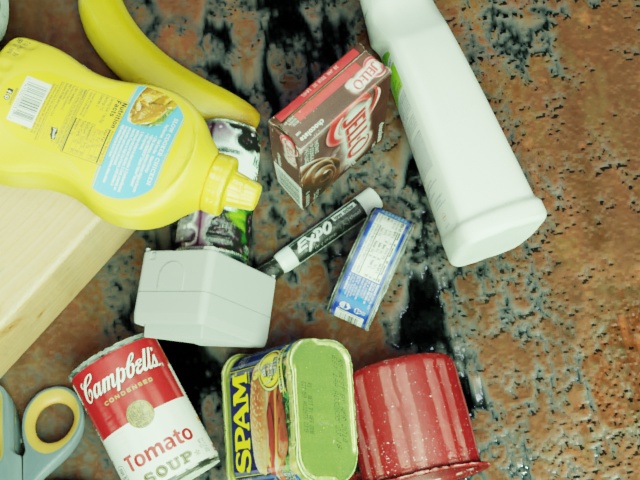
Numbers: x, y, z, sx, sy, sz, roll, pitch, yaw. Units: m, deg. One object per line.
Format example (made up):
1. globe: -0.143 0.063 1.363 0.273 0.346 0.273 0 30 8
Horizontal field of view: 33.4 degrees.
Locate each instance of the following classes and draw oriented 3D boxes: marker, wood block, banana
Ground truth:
1. marker: -0.005 0.001 0.807 0.121 0.020 0.020 -35 79 -12
2. wood block: -0.200 -0.011 0.763 0.091 0.090 0.206 38 76 7
3. banana: -0.131 -0.147 0.831 0.069 0.037 0.198 -38 80 -12

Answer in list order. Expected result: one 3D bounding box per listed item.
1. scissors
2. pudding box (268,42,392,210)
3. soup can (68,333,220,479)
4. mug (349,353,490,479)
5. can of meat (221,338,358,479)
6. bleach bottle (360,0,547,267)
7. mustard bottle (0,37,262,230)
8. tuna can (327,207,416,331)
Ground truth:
1. scissors: -0.190 0.176 0.716 0.096 0.016 0.202 -16 55 -18
2. pudding box: 0.007 -0.081 0.782 0.090 0.113 0.039 -42 77 -13
3. soup can: -0.122 0.124 0.742 0.068 0.068 0.102 -28 79 -10
4. mug: 0.053 0.132 0.747 0.117 0.093 0.081 -23 68 27
5. can of meat: -0.020 0.122 0.731 0.057 0.084 0.102 7 71 -36
6. bleach bottle: 0.086 -0.111 0.799 0.068 0.102 0.251 -19 77 -7
7. mustard bottle: -0.130 -0.060 0.701 0.191 0.058 0.096 20 70 3
8. tuna can: 0.037 0.020 0.770 0.034 0.086 0.086 24 75 5
